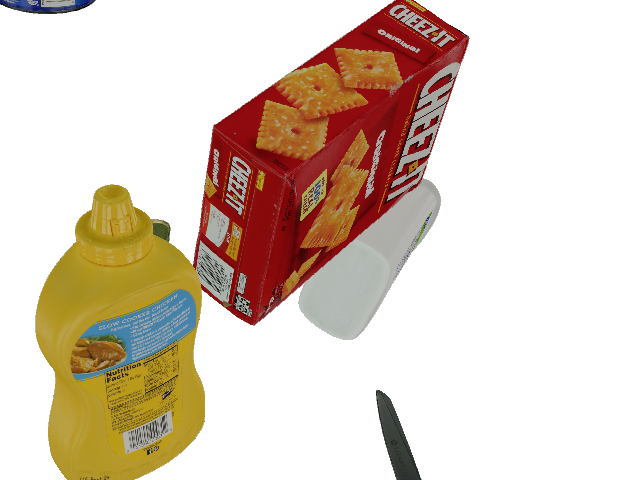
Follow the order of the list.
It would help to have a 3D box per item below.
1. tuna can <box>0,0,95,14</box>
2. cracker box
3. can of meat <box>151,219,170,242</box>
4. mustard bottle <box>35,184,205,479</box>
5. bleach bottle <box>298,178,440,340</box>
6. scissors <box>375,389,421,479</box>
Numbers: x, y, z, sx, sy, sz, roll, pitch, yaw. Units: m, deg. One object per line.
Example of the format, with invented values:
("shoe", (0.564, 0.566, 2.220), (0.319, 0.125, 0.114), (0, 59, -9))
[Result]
("tuna can", (-0.206, -0.201, 0.792), (0.086, 0.034, 0.086), (6, 36, -4))
("cracker box", (0.008, -0.057, 0.774), (0.072, 0.164, 0.213), (37, 52, 18))
("can of meat", (-0.162, 0.041, 0.970), (0.057, 0.084, 0.102), (-4, 27, -4))
("mustard bottle", (-0.113, 0.052, 0.610), (0.096, 0.192, 0.058), (-22, 44, -30))
("bleach bottle", (0.064, 0.001, 1.045), (0.068, 0.103, 0.250), (33, 28, 8))
("scissors", (0.073, 0.153, 0.596), (0.096, 0.016, 0.201), (7, 32, 3))
